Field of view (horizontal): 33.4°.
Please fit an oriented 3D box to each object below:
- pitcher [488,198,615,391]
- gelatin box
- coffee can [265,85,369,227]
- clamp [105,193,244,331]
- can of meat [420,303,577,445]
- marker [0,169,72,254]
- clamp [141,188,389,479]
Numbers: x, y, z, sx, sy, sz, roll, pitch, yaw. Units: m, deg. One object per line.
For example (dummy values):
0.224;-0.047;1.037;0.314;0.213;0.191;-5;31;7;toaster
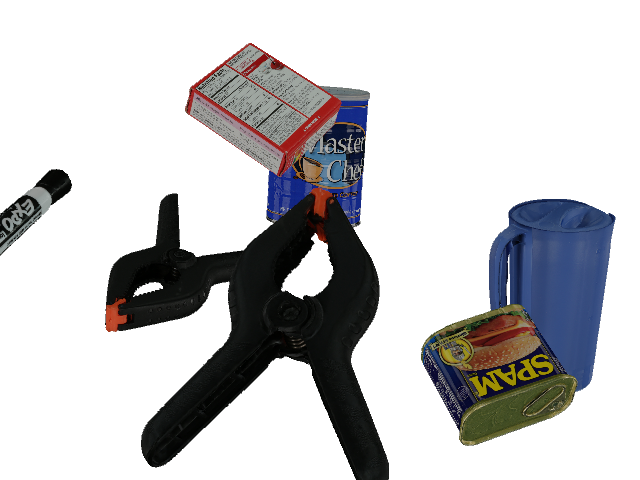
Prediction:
0.300;0.076;1.396;0.149;0.243;0.144;4;20;15;pitcher
-0.042;-0.097;0.777;0.089;0.030;0.073;34;51;12;gelatin box
-0.004;-0.090;1.129;0.103;0.140;0.103;3;12;-1;coffee can
-0.140;0.022;1.016;0.165;0.036;0.209;26;37;27;clamp
0.142;0.107;0.870;0.102;0.084;0.057;-17;-40;-13;can of meat
-0.188;-0.012;0.654;0.020;0.020;0.121;0;30;21;marker
-0.005;0.052;0.541;0.120;0.171;0.039;18;-28;10;clamp
